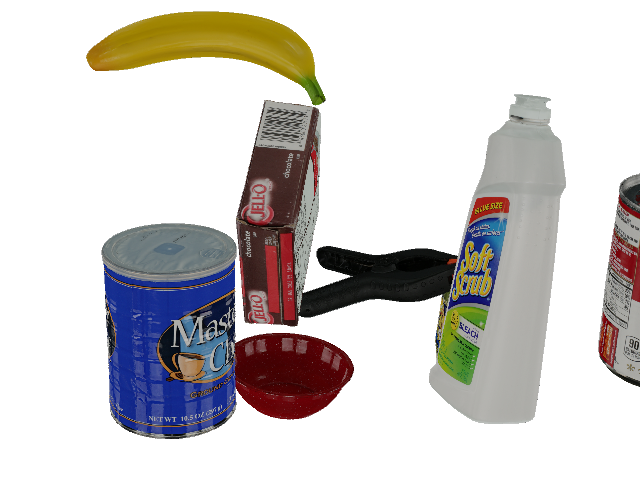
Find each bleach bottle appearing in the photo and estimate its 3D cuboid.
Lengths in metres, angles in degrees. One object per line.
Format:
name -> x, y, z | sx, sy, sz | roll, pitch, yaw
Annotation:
bleach bottle -> 0.144, 0.011, 0.840 | 0.068, 0.251, 0.103 | 2, 14, -19

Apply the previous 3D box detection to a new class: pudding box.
pudding box -> -0.024, -0.017, 0.661 | 0.039, 0.113, 0.090 | 7, -44, 5

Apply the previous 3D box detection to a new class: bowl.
bowl -> -0.041, 0.174, 1.318 | 0.162, 0.055, 0.162 | 4, 22, -2

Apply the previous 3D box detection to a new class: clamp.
clamp -> 0.057, 0.040, 1.048 | 0.172, 0.039, 0.120 | -2, 32, 25

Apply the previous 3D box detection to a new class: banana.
banana -> -0.089, -0.158, 0.876 | 0.198, 0.069, 0.037 | 8, -35, 2

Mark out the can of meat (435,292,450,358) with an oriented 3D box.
can of meat -> 0.166, 0.097, 1.245 | 0.057, 0.084, 0.102 | 7, 20, 2

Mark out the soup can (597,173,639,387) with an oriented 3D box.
soup can -> 0.188, 0.022, 0.573 | 0.068, 0.102, 0.068 | 0, 25, 0

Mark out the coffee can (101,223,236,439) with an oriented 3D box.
coffee can -> -0.117, 0.069, 0.842 | 0.103, 0.140, 0.103 | 1, 22, -1
